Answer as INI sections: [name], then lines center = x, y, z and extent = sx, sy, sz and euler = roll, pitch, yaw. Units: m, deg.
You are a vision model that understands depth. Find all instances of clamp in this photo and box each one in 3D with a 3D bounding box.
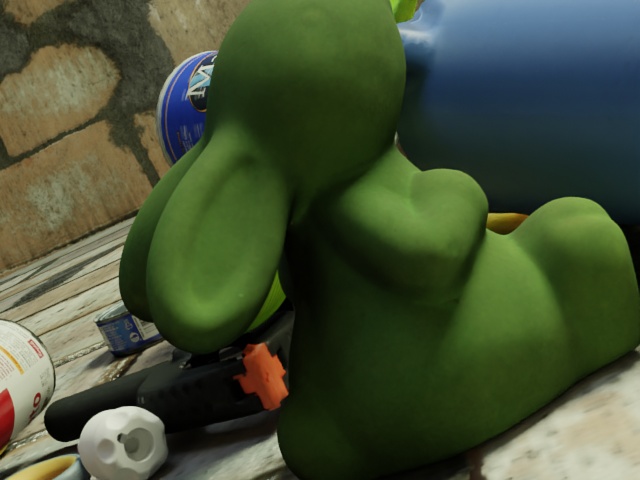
[clamp]
center = -0.068, 0.072, 0.561
extent = 0.164, 0.036, 0.210
euler = -28, 5, -13

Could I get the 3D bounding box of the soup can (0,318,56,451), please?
[soup can]
center = -0.197, 0.091, 0.583
extent = 0.069, 0.068, 0.102
euler = -22, 10, 19

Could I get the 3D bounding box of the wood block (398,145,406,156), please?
[wood block]
center = 0.103, -0.083, 0.707
extent = 0.091, 0.090, 0.206
euler = -23, 10, -2

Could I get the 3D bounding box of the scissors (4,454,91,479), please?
[scissors]
center = -0.186, 0.140, 0.561
extent = 0.096, 0.016, 0.202
euler = -28, 8, -32

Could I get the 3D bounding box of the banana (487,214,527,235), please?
[banana]
center = 0.046, 0.025, 0.545
extent = 0.070, 0.037, 0.197
euler = 0, 22, 30

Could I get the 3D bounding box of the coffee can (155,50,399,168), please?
[coffee can]
center = -0.030, -0.080, 0.698
extent = 0.102, 0.103, 0.141
euler = -30, 18, -32

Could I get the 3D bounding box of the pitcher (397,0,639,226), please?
[pitcher]
center = 0.149, -0.064, 0.470
extent = 0.149, 0.145, 0.243
euler = -32, 18, -15

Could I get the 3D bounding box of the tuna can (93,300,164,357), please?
[tuna can]
center = -0.135, 0.059, 0.853
extent = 0.086, 0.034, 0.086
euler = -25, 8, 4

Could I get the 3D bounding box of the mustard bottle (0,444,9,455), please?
[mustard bottle]
center = -0.240, 0.102, 0.652
extent = 0.058, 0.096, 0.191
euler = -26, -3, 30
